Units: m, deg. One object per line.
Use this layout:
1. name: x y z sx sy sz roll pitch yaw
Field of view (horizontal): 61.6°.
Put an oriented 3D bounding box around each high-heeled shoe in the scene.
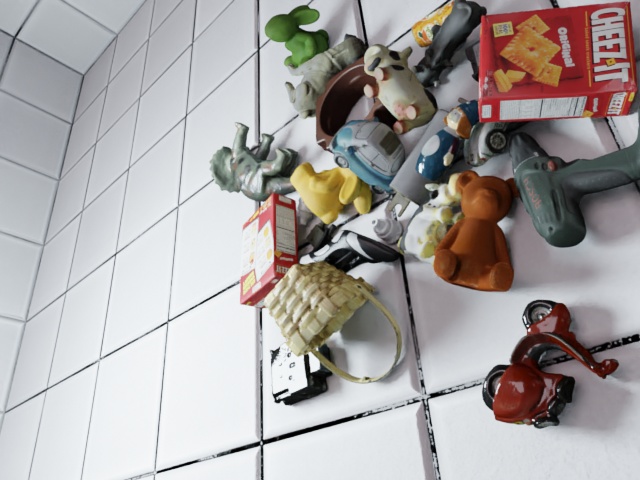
1. high-heeled shoe: 0.045 0.056 1.050 0.249 0.086 0.145 17 87 54

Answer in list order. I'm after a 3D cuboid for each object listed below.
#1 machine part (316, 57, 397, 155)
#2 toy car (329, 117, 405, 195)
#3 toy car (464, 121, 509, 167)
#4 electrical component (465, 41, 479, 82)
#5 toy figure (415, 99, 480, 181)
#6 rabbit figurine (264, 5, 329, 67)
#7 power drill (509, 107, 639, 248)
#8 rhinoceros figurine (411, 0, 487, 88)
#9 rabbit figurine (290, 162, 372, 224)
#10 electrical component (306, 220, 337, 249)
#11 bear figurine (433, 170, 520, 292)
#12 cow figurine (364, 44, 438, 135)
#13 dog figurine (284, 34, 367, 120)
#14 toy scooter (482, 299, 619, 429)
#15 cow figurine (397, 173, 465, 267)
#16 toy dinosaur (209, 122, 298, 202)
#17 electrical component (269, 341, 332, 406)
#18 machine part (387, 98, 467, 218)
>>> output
1. machine part: 0.088 -0.285 1.176 0.201 0.087 0.201 -23 55 36
2. toy car: 0.105 -0.167 1.023 0.109 0.161 0.103 -48 4 -24
3. toy car: 0.300 -0.218 0.914 0.201 0.056 0.073 -66 9 -4
4. electrical component: 0.314 -0.350 0.996 0.075 0.047 0.119 -23 56 38
5. toy figure: 0.221 -0.172 0.902 0.064 0.057 0.154 44 113 29
6. rabbit figurine: -0.058 -0.528 1.394 0.159 0.170 0.121 -55 41 12
7. power drill: 0.380 -0.113 0.773 0.207 0.086 0.232 -22 46 33
8. rhinoceros figurine: 0.247 -0.377 1.039 0.190 0.073 0.112 -53 15 49
9. rabbit figurine: 0.043 -0.126 1.114 0.173 0.121 0.162 -43 49 21
10. electrical component: -0.002 -0.004 1.173 0.094 0.021 0.063 -56 40 11
11. bear figurine: 0.252 -0.021 0.833 0.120 0.132 0.195 17 86 13
12. cow figurine: 0.152 -0.297 1.020 0.195 0.127 0.085 56 141 18
13. dog figurine: 0.025 -0.384 1.278 0.191 0.121 0.172 -19 68 32
14. toy scooter: 0.306 0.175 0.709 0.135 0.075 0.184 25 84 49
15. cow figurine: 0.202 -0.042 0.942 0.098 0.068 0.167 23 86 56
16. toy dinosaur: -0.156 -0.166 1.361 0.405 0.131 0.192 43 115 45
17. electrical component: -0.037 0.249 1.050 0.134 0.058 0.115 -34 50 32
18. machine part: 0.204 -0.148 0.985 0.243 0.079 0.079 -56 40 7
